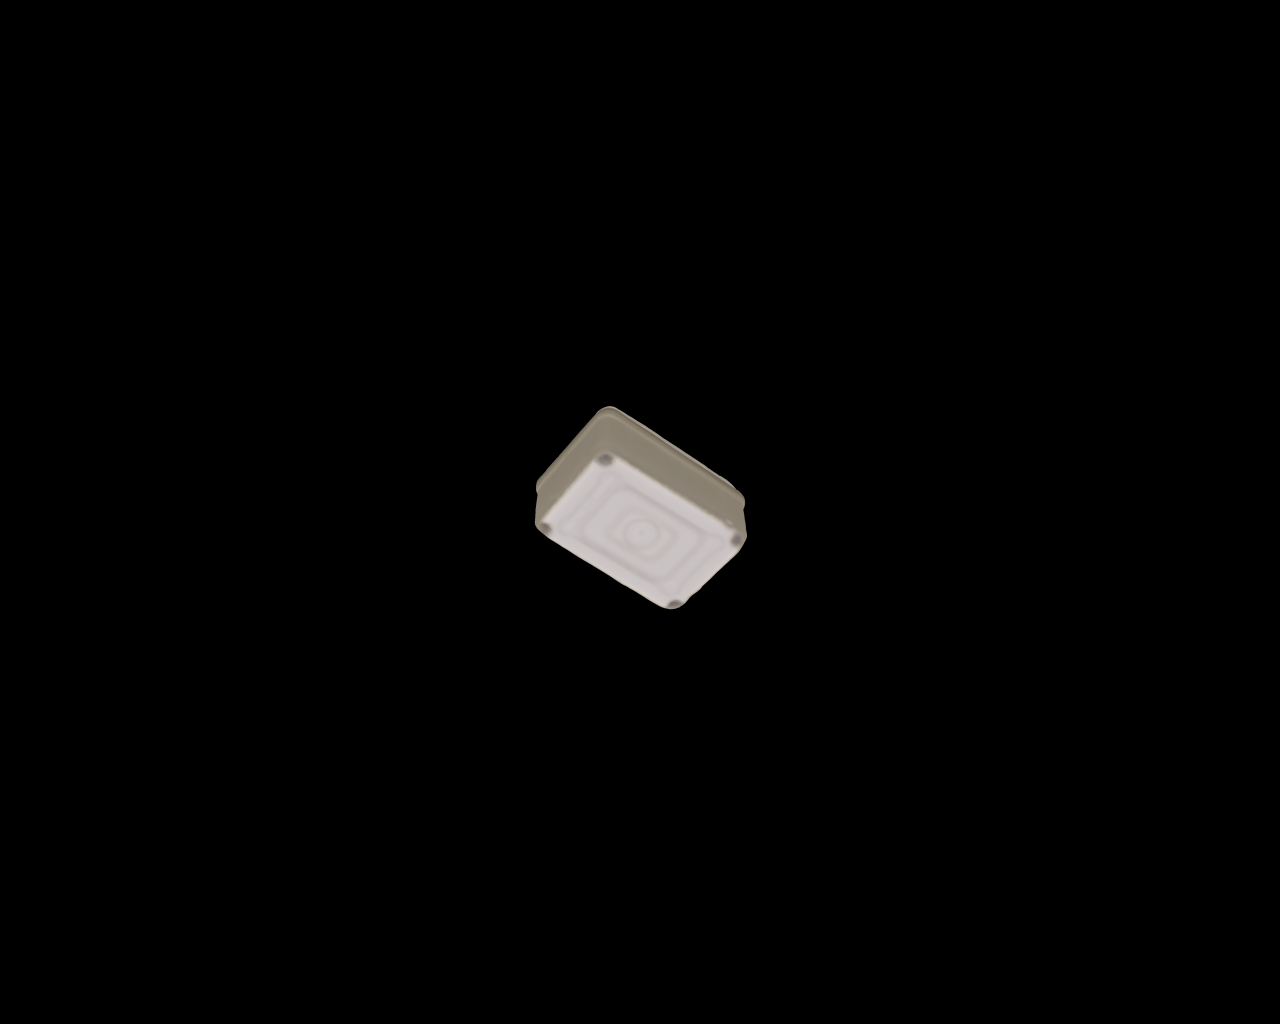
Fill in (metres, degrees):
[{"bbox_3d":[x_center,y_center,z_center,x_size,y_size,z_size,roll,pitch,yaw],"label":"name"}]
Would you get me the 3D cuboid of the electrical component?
[{"bbox_3d":[0.001,-0.003,0.650,0.113,0.078,0.057,33,29,-21],"label":"electrical component"}]
